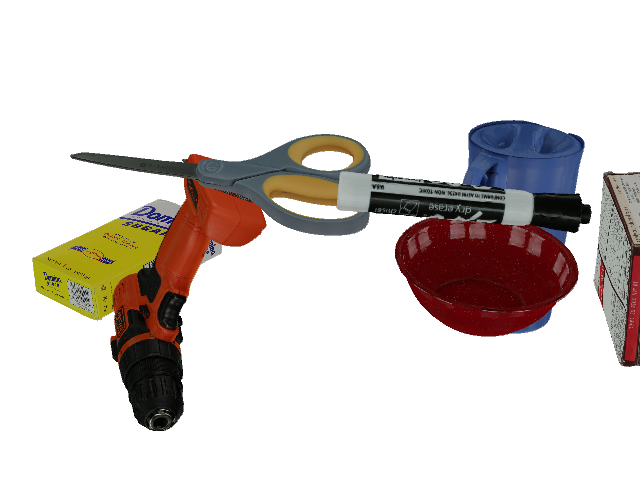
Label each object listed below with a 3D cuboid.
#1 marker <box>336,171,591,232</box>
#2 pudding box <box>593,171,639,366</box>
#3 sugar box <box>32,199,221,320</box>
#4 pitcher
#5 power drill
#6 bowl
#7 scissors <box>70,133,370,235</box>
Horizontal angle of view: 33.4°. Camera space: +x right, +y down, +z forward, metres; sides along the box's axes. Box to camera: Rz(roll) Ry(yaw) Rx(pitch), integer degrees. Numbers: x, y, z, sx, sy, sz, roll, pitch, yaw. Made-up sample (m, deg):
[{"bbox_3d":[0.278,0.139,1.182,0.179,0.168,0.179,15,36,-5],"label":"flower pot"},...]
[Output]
[{"bbox_3d":[0.068,-0.018,0.511,0.121,0.020,0.020,5,0,0],"label":"marker"},{"bbox_3d":[0.209,0.016,0.702,0.039,0.090,0.113,-1,28,3],"label":"pudding box"},{"bbox_3d":[-0.193,0.015,1.084,0.093,0.048,0.175,21,37,32],"label":"sugar box"},{"bbox_3d":[0.228,-0.012,1.277,0.149,0.243,0.145,0,24,-2],"label":"pitcher"},{"bbox_3d":[-0.113,0.038,0.869,0.057,0.188,0.184,20,25,-29],"label":"power drill"},{"bbox_3d":[0.145,0.037,0.955,0.162,0.055,0.162,2,32,-2],"label":"bowl"},{"bbox_3d":[-0.055,-0.053,0.704,0.202,0.016,0.096,19,47,18],"label":"scissors"}]
